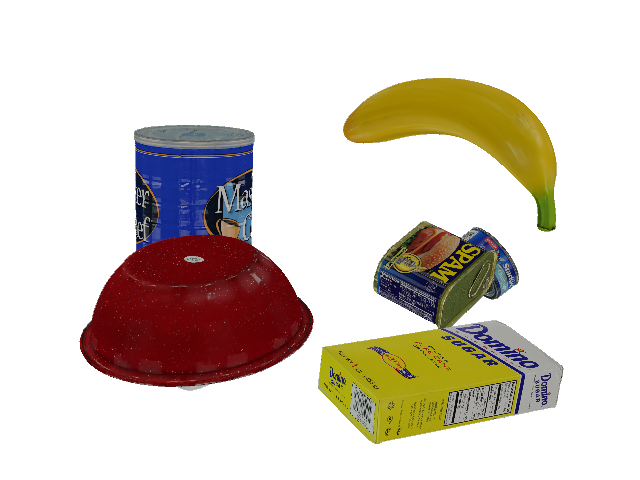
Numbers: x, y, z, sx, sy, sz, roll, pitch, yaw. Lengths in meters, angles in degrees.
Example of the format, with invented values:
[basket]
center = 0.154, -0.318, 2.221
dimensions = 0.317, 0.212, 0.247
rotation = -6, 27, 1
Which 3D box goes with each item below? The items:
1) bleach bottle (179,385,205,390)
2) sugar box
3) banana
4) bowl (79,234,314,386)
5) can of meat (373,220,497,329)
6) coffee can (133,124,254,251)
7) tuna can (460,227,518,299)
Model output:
[bleach bottle]
center = -0.144, 0.027, 1.120
dimensions = 0.103, 0.251, 0.067
rotation = 25, 32, 38
[sugar box]
center = 0.097, 0.110, 0.861
dimensions = 0.175, 0.048, 0.093
rotation = -9, 26, -27
[banana]
center = 0.085, -0.072, 0.691
dimensions = 0.037, 0.069, 0.198
rotation = 22, 6, -42
[bowl]
center = -0.086, 0.038, 0.731
dimensions = 0.162, 0.055, 0.162
rotation = -3, 22, 1
[can of meat]
center = 0.114, 0.033, 1.069
dimensions = 0.084, 0.057, 0.101
rotation = 27, 44, 29
[coffee can]
center = -0.110, -0.024, 0.925
dimensions = 0.103, 0.140, 0.103
rotation = 2, 13, -1
[tuna can]
center = 0.197, 0.028, 1.283
dimensions = 0.033, 0.086, 0.086
rotation = -36, 10, -14
